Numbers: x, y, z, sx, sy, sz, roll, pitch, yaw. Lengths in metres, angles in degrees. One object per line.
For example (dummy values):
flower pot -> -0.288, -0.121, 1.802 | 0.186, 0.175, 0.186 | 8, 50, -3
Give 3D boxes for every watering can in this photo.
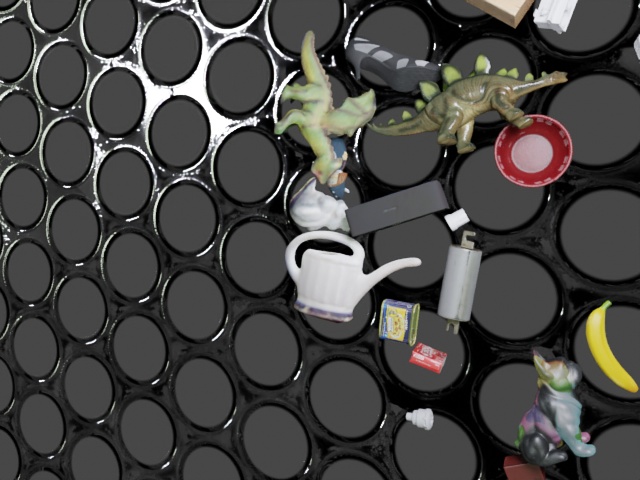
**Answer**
watering can -> 0.064, 0.101, 1.287 | 0.348, 0.104, 0.223 | 12, 96, 20

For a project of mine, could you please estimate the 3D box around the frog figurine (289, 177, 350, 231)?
frog figurine -> 0.004, -0.066, 1.308 | 0.160, 0.125, 0.134 | 45, 139, 6

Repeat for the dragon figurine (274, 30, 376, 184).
dragon figurine -> 0.024, -0.343, 1.296 | 0.243, 0.121, 0.414 | 11, 80, 14
